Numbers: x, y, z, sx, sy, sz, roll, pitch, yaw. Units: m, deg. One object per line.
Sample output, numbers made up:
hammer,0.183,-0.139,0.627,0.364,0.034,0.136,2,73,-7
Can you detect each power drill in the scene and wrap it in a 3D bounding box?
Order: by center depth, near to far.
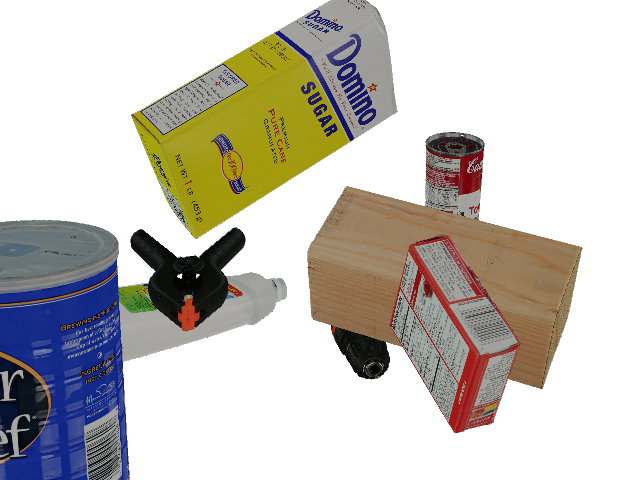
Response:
power drill,0.102,0.080,1.137,0.187,0.057,0.184,-5,28,-10

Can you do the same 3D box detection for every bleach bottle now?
bleach bottle,-0.156,0.079,1.289,0.250,0.068,0.103,-12,30,-34

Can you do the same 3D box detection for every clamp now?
clamp,-0.124,0.032,1.083,0.120,0.039,0.171,-11,34,-11

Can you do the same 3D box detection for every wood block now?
wood block,0.101,0.037,0.896,0.206,0.091,0.090,16,49,18

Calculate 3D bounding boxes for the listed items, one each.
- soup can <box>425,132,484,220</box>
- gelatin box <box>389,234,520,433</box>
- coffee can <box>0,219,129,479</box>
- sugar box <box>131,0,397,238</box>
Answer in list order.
soup can,0.156,-0.068,1.257,0.068,0.102,0.068,0,26,0
gelatin box,0.075,0.053,0.613,0.030,0.073,0.089,-13,48,-19
coffee can,-0.151,0.070,0.543,0.103,0.140,0.103,0,16,0
sugar box,-0.031,-0.085,0.717,0.176,0.093,0.048,-32,51,-14
